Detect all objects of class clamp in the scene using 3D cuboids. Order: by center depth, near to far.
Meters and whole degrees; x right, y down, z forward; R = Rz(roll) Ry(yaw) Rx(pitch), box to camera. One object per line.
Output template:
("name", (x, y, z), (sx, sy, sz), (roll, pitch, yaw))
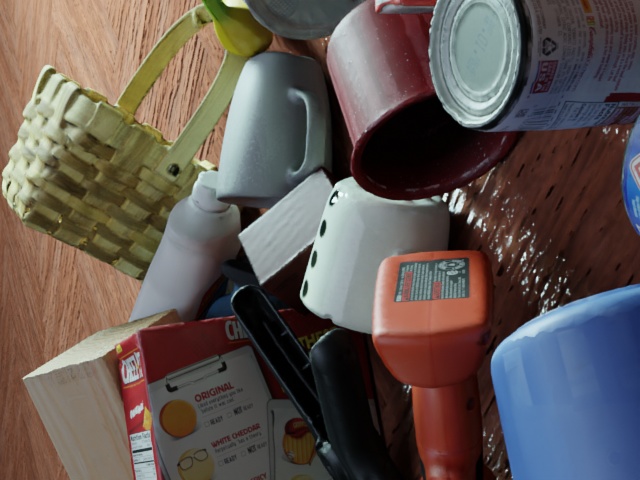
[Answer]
("clamp", (0.020, 0.123, 0.641), (0.210, 0.036, 0.165), (62, 166, -9))

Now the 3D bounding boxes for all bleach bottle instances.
("bleach bottle", (-0.116, 0.060, 0.854), (0.068, 0.102, 0.251), (27, 122, 13))

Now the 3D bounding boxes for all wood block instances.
("wood block", (-0.121, 0.168, 0.792), (0.090, 0.090, 0.206), (-18, 100, 34))

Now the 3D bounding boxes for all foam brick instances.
("foam brick", (-0.005, 0.001, 0.704), (0.078, 0.053, 0.051), (-38, 47, 13))

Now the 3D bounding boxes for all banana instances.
("banana", (-0.058, -0.178, 0.797), (0.198, 0.037, 0.069), (-97, -10, -65))

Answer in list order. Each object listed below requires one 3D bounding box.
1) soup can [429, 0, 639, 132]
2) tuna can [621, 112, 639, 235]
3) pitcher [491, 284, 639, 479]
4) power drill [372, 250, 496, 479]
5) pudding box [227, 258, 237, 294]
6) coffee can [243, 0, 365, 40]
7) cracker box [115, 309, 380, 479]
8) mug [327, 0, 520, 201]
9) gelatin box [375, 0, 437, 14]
("soup can", (0.106, -0.081, 0.447), (0.069, 0.102, 0.068), (23, 116, 61))
("tuna can", (0.152, -0.027, 0.383), (0.034, 0.086, 0.086), (-139, 49, -58))
("pitcher", (0.133, 0.146, 0.397), (0.145, 0.149, 0.243), (132, 130, -58))
("power drill", (0.061, 0.112, 0.516), (0.184, 0.057, 0.188), (-77, -18, -67))
("pudding box", (-0.091, 0.078, 0.950), (0.090, 0.039, 0.113), (-58, 45, 50))
("coffee can", (-0.028, -0.207, 0.695), (0.140, 0.102, 0.103), (55, 141, 46))
("cracker box", (-0.040, 0.159, 0.720), (0.072, 0.163, 0.214), (-28, 70, 60))
("mug", (0.055, -0.075, 0.586), (0.117, 0.093, 0.081), (57, -166, -57))
("gelatin box", (0.069, -0.149, 0.524), (0.030, 0.089, 0.073), (-175, 81, -65))
